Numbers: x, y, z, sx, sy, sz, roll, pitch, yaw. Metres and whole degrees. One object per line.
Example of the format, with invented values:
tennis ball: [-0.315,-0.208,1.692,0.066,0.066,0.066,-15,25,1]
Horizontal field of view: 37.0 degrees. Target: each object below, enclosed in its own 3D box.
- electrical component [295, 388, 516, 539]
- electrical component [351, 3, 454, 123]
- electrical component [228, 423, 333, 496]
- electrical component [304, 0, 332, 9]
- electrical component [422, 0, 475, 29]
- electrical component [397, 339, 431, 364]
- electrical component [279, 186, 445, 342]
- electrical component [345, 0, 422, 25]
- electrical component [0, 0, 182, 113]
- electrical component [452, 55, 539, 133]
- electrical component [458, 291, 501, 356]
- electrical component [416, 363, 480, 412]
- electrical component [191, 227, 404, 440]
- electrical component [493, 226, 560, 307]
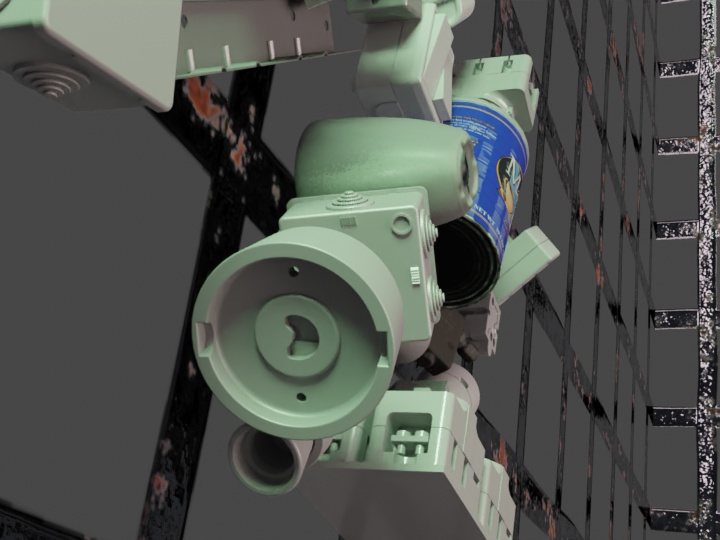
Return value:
electrical component: [0.033,0.142,0.716,0.186,0.105,0.060,60,35,-51]
electrical component: [0.039,-0.156,0.815,0.061,0.061,0.096,60,35,-51]
electrical component: [-0.043,0.096,0.608,0.055,0.045,0.045,-39,125,-64]
electrical component: [-0.007,-0.204,0.684,0.096,0.062,0.061,-34,108,-65]
electrical component: [0.062,-0.251,0.891,0.059,0.054,0.095,-48,133,-61]
electrical component: [0.020,0.038,0.784,0.065,0.044,0.044,41,51,-56]
electrical component: [0.000,0.000,0.655,0.048,0.100,0.099,-64,148,-73]
electrical component: [0.010,-0.225,0.764,0.076,0.047,0.083,0,89,-69]
electrical component: [-0.115,-0.117,0.432,0.100,0.048,0.099,30,60,-66]
electrical component: [0.108,-0.151,0.955,0.050,0.089,0.055,67,30,-43]
electrical component: [0.090,0.046,0.940,0.048,0.055,0.066,61,34,-50]
electrical component: [0.064,0.108,0.873,0.047,0.055,0.055,-36,122,-61]
electrical component: [-0.028,0.029,0.572,0.060,0.108,0.108,-52,136,-68]
electrical component: [0.138,-0.016,1.059,0.075,0.083,0.047,50,21,8]
